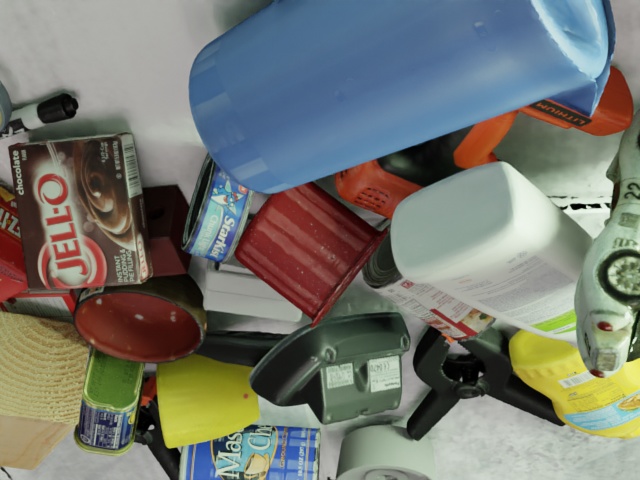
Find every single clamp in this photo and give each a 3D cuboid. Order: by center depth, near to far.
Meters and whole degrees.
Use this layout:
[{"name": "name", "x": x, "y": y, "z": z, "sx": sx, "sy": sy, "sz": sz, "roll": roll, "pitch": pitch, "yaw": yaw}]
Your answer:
[{"name": "clamp", "x": 0.134, "y": 0.134, "z": 1.010, "sx": 0.165, "sy": 0.036, "sz": 0.210, "roll": -14, "pitch": 139, "yaw": 20}, {"name": "clamp", "x": -0.196, "y": 0.196, "z": 1.126, "sx": 0.120, "sy": 0.039, "sz": 0.171, "roll": 11, "pitch": 136, "yaw": 3}]

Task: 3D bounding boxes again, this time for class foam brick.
[{"name": "foam brick", "x": -0.144, "y": -0.005, "z": 0.849, "sx": 0.078, "sy": 0.053, "sz": 0.051, "roll": -4, "pitch": 141, "yaw": 11}]

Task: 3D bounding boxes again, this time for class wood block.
[{"name": "wood block", "x": -0.283, "y": 0.145, "z": 0.990, "sx": 0.090, "sy": 0.091, "sz": 0.206, "roll": 12, "pitch": 154, "yaw": -21}]

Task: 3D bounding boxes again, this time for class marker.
[{"name": "marker", "x": -0.229, "y": -0.085, "z": 0.783, "sx": 0.121, "sy": 0.020, "sz": 0.020, "roll": -13, "pitch": 139, "yaw": 22}]

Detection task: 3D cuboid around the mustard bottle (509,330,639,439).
[{"name": "mustard bottle", "x": 0.256, "y": 0.134, "z": 0.980, "sx": 0.096, "sy": 0.058, "sz": 0.191, "roll": -26, "pitch": 133, "yaw": 22}]

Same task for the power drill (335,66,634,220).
[{"name": "power drill", "x": 0.129, "y": -0.056, "z": 0.751, "sx": 0.184, "sy": 0.057, "sz": 0.188, "roll": 19, "pitch": 139, "yaw": -23}]

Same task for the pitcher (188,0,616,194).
[{"name": "pitcher", "x": 0.035, "y": -0.123, "z": 0.632, "sx": 0.243, "sy": 0.149, "sz": 0.144, "roll": -21, "pitch": 150, "yaw": 34}]

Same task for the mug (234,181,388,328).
[{"name": "mug", "x": -0.005, "y": 0.001, "z": 0.803, "sx": 0.081, "sy": 0.117, "sz": 0.093, "roll": 38, "pitch": 117, "yaw": 5}]

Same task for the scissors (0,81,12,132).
[{"name": "scissors", "x": -0.244, "y": -0.140, "z": 0.709, "sx": 0.096, "sy": 0.016, "sz": 0.202, "roll": 24, "pitch": 139, "yaw": -5}]

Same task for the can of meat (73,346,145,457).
[{"name": "can of meat", "x": -0.194, "y": 0.137, "z": 1.000, "sx": 0.057, "sy": 0.102, "sz": 0.084, "roll": 10, "pitch": 140, "yaw": -8}]

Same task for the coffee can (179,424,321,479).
[{"name": "coffee can", "x": -0.072, "y": 0.245, "z": 1.123, "sx": 0.140, "sy": 0.103, "sz": 0.103, "roll": 3, "pitch": 142, "yaw": 2}]

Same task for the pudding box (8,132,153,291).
[{"name": "pudding box", "x": -0.177, "y": -0.020, "z": 0.796, "sx": 0.090, "sy": 0.039, "sz": 0.113, "roll": -5, "pitch": 96, "yaw": 10}]

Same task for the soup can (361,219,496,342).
[{"name": "soup can", "x": 0.091, "y": 0.030, "z": 0.857, "sx": 0.102, "sy": 0.068, "sz": 0.069, "roll": 32, "pitch": 134, "yaw": -30}]

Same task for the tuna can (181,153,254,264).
[{"name": "tuna can", "x": -0.074, "y": -0.027, "z": 0.787, "sx": 0.033, "sy": 0.086, "sz": 0.086, "roll": 17, "pitch": 141, "yaw": -13}]

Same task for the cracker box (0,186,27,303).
[{"name": "cracker box", "x": -0.349, "y": 0.006, "z": 0.871, "sx": 0.214, "sy": 0.072, "sz": 0.164, "roll": -24, "pitch": 133, "yaw": 33}]

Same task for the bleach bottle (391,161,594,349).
[{"name": "bleach bottle", "x": 0.162, "y": 0.032, "z": 0.781, "sx": 0.103, "sy": 0.068, "sz": 0.250, "roll": -24, "pitch": 144, "yaw": 30}]

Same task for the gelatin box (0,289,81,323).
[{"name": "gelatin box", "x": -0.254, "y": 0.058, "z": 0.962, "sx": 0.089, "sy": 0.030, "sz": 0.073, "roll": -1, "pitch": 143, "yaw": 8}]
